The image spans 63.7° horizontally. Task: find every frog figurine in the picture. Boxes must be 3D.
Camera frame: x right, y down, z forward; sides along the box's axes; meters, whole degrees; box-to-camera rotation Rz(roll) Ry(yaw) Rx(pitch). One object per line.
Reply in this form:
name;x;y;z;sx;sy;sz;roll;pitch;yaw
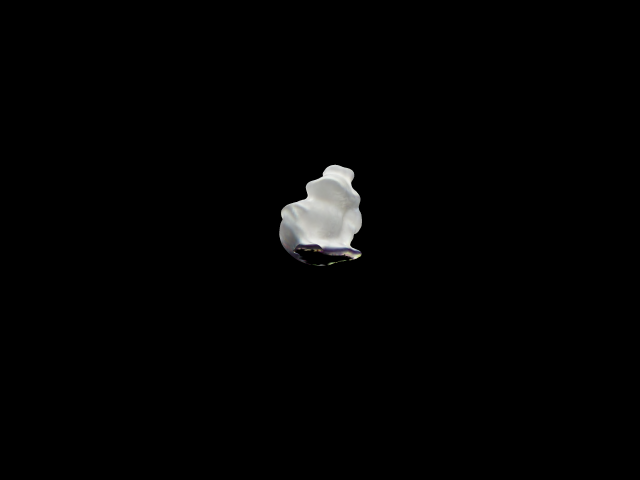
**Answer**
frog figurine;0.003;-0.043;0.850;0.137;0.162;0.120;3;-21;-7
